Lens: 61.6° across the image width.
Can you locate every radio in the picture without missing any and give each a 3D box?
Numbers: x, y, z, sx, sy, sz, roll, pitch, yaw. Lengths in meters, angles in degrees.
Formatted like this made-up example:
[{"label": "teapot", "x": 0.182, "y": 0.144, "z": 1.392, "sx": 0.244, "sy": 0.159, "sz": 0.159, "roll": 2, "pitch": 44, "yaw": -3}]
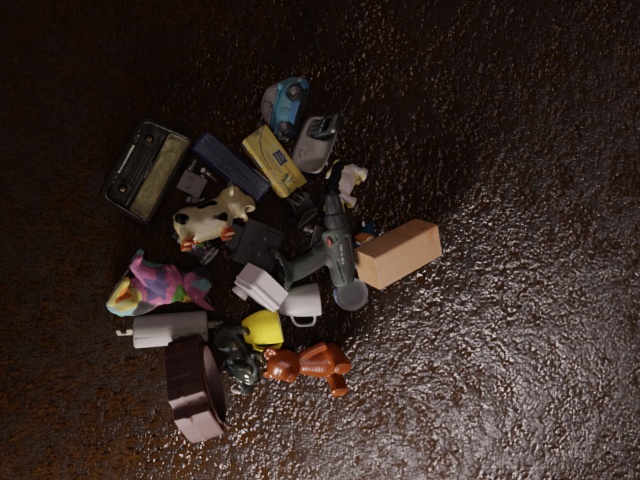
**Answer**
[{"label": "radio", "x": -0.405, "y": -0.163, "z": 1.250, "sx": 0.131, "sy": 0.073, "sz": 0.229, "roll": 28, "pitch": 84, "yaw": -13}]

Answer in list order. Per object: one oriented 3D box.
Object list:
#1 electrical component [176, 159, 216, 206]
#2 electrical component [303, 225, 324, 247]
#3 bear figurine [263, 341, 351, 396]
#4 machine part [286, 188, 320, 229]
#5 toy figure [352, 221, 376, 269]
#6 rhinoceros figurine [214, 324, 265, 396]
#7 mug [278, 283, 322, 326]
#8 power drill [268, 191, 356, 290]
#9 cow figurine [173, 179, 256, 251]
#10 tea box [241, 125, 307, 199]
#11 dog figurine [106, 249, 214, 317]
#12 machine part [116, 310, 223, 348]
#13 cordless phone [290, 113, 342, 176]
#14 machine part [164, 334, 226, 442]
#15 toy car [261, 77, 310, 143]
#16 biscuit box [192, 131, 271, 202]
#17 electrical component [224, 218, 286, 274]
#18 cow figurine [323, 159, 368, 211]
[{"label": "electrical component", "x": -0.300, "y": -0.135, "z": 1.290, "sx": 0.078, "sy": 0.045, "sz": 0.102, "roll": 33, "pitch": 84, "yaw": -13}, {"label": "electrical component", "x": -0.003, "y": -0.004, "z": 1.375, "sx": 0.094, "sy": 0.021, "sz": 0.063, "roll": 16, "pitch": 88, "yaw": -14}, {"label": "bear figurine", "x": -0.038, "y": 0.315, "z": 1.322, "sx": 0.196, "sy": 0.132, "sz": 0.120, "roll": -5, "pitch": 123, "yaw": -20}, {"label": "machine part", "x": -0.044, "y": -0.077, "z": 1.313, "sx": 0.084, "sy": 0.138, "sz": 0.039, "roll": -32, "pitch": 65, "yaw": -8}, {"label": "toy figure", "x": 0.099, "y": 0.021, "z": 1.383, "sx": 0.058, "sy": 0.064, "sz": 0.154, "roll": 35, "pitch": 87, "yaw": 12}, {"label": "rhinoceros figurine", "x": -0.197, "y": 0.290, "z": 1.281, "sx": 0.112, "sy": 0.073, "sz": 0.190, "roll": -8, "pitch": 115, "yaw": 25}, {"label": "mug", "x": -0.053, "y": 0.163, "z": 1.345, "sx": 0.107, "sy": 0.081, "sz": 0.109, "roll": -4, "pitch": 107, "yaw": -5}, {"label": "power drill", "x": -0.018, "y": 0.017, "z": 1.296, "sx": 0.207, "sy": 0.086, "sz": 0.231, "roll": -21, "pitch": 99, "yaw": -21}, {"label": "cow figurine", "x": -0.244, "y": -0.060, "z": 1.249, "sx": 0.195, "sy": 0.085, "sz": 0.127, "roll": -18, "pitch": 83, "yaw": -18}, {"label": "tea box", "x": -0.114, "y": -0.187, "z": 1.307, "sx": 0.068, "sy": 0.098, "sz": 0.169, "roll": -39, "pitch": 101, "yaw": -9}, {"label": "dog figurine", "x": -0.357, "y": 0.125, "z": 1.253, "sx": 0.219, "sy": 0.108, "sz": 0.191, "roll": 31, "pitch": 84, "yaw": -15}, {"label": "machine part", "x": -0.352, "y": 0.210, "z": 1.270, "sx": 0.243, "sy": 0.079, "sz": 0.079, "roll": -4, "pitch": 92, "yaw": -13}, {"label": "cordless phone", "x": 0.003, "y": -0.229, "z": 1.290, "sx": 0.089, "sy": 0.184, "sz": 0.146, "roll": 24, "pitch": 86, "yaw": -17}, {"label": "machine part", "x": -0.277, "y": 0.331, "z": 1.209, "sx": 0.087, "sy": 0.201, "sz": 0.201, "roll": -14, "pitch": 139, "yaw": -6}, {"label": "toy car", "x": -0.091, "y": -0.326, "z": 1.316, "sx": 0.103, "sy": 0.109, "sz": 0.161, "roll": 21, "pitch": 98, "yaw": 10}, {"label": "biscuit box", "x": -0.215, "y": -0.177, "z": 1.302, "sx": 0.202, "sy": 0.059, "sz": 0.063, "roll": 40, "pitch": 84, "yaw": -12}, {"label": "electrical component", "x": -0.163, "y": 0.009, "z": 1.320, "sx": 0.134, "sy": 0.058, "sz": 0.115, "roll": 19, "pitch": 85, "yaw": -13}, {"label": "cow figurine", "x": 0.047, "y": -0.117, "z": 1.361, "sx": 0.098, "sy": 0.068, "sz": 0.167, "roll": 24, "pitch": 83, "yaw": -7}]
